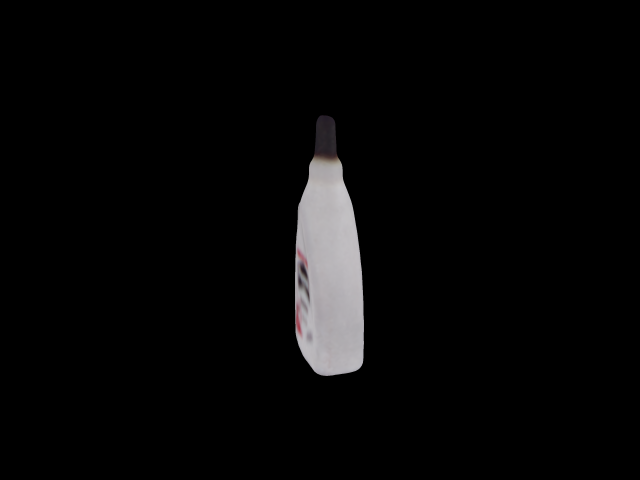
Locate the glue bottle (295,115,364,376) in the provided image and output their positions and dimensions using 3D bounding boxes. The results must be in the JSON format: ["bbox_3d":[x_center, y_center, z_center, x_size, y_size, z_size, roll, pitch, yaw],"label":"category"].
[{"bbox_3d":[0.004,0.001,0.400,0.037,0.173,0.078,-5,15,-18],"label":"glue bottle"}]
